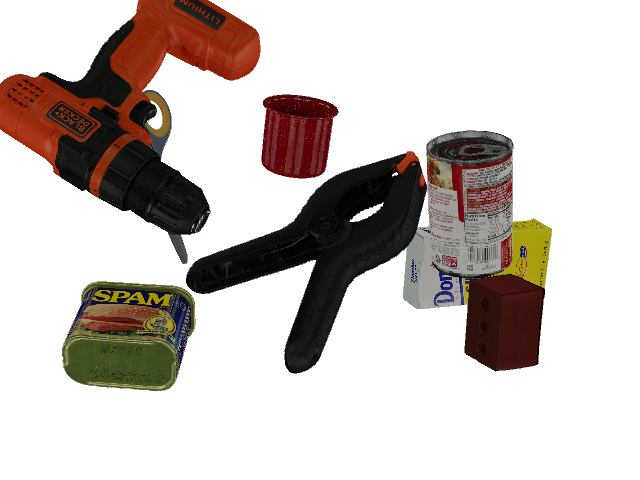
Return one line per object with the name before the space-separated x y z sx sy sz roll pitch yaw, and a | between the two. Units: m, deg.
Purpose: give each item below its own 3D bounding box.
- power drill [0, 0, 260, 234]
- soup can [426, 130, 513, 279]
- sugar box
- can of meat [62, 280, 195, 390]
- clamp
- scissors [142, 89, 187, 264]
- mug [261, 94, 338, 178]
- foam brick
power drill | -0.125 -0.106 0.811 0.184 0.187 0.057 33 -34 7
soup can | 0.121 -0.029 0.854 0.068 0.102 0.068 -4 25 2
sugar box | 0.189 0.028 1.283 0.176 0.093 0.048 -6 20 -23
can of meat | -0.164 0.082 0.917 0.102 0.057 0.084 4 29 1
clamp | 0.009 0.009 0.680 0.171 0.120 0.039 -36 -38 -9
scissors | -0.174 -0.082 1.186 0.016 0.201 0.096 -16 20 46
mug | -0.024 -0.131 1.321 0.093 0.081 0.117 17 25 21
foam brick | 0.172 0.076 1.003 0.051 0.078 0.053 -7 18 -28
